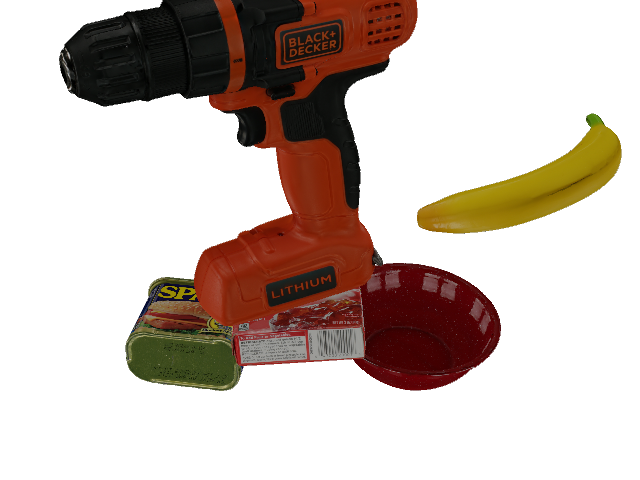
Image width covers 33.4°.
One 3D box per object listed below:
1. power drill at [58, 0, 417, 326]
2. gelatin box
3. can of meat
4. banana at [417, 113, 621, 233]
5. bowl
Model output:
[{"bbox_3d":[-0.036,-0.046,0.566,0.184,0.188,0.057,-15,39,-19],"label":"power drill"},{"bbox_3d":[-0.015,0.052,0.735,0.089,0.030,0.073,-4,28,1],"label":"gelatin box"},{"bbox_3d":[-0.107,0.079,0.906,0.102,0.057,0.084,5,30,6],"label":"can of meat"},{"bbox_3d":[0.169,-0.044,0.827,0.197,0.037,0.070,-27,25,-24],"label":"banana"},{"bbox_3d":[0.086,0.090,1.009,0.162,0.055,0.162,3,37,-3],"label":"bowl"}]
